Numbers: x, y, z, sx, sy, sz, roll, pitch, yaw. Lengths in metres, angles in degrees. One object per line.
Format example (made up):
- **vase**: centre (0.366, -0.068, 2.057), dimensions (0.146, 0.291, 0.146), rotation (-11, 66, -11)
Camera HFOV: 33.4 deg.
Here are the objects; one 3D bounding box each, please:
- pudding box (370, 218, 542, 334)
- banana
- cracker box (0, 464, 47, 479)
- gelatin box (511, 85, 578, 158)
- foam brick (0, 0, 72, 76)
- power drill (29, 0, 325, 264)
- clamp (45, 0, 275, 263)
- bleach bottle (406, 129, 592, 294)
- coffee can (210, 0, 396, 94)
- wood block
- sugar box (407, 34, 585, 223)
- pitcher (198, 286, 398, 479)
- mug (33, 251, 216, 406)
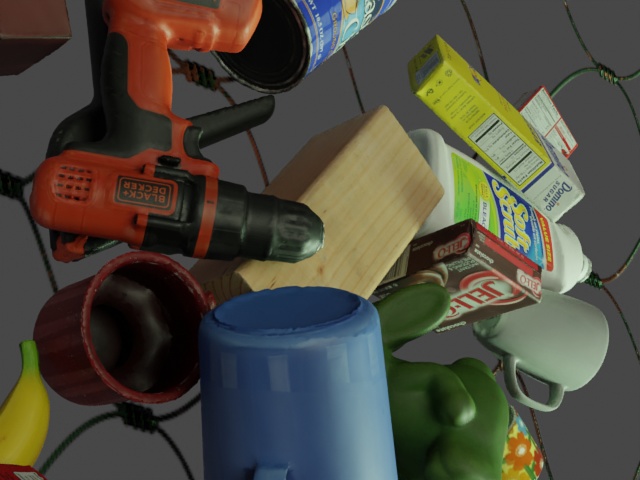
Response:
- **pudding box**: centre (0.109, 0.032, 0.864), dimensions (0.090, 0.114, 0.039), rotation (32, 55, -31)
- **banana**: centre (-0.220, 0.136, 0.600), dimensions (0.069, 0.037, 0.197), rotation (49, 48, 3)
- **cracker box**: centre (-0.240, 0.189, 0.506), dimensions (0.213, 0.072, 0.164), rotation (14, 90, -39)
- **gelatin box**: centre (0.208, -0.098, 1.047), dimensions (0.073, 0.030, 0.089), rotation (55, 49, -13)
- **foam brick**: centre (-0.199, -0.138, 0.666), dimensions (0.051, 0.078, 0.053), rotation (-10, 84, -44)
- **power drill**: centre (-0.082, -0.079, 0.691), dimensions (0.184, 0.057, 0.187), rotation (10, 66, -14)
- **clamp**: centre (-0.135, -0.079, 0.733), dimensions (0.164, 0.036, 0.209), rotation (41, 55, -16)
- **bleach bottle**: centre (0.161, -0.012, 0.959), dimensions (0.250, 0.068, 0.102), rotation (19, 64, -39)
- **coffee can**: centre (-0.013, -0.191, 0.828), dimensions (0.103, 0.103, 0.140), rotation (56, 49, -14)
- **wood block**: centre (-0.005, 0.001, 0.788), dimensions (0.090, 0.091, 0.205), rotation (53, 50, -17)
- **sugar box**: centre (0.155, -0.100, 0.946), dimensions (0.176, 0.048, 0.093), rotation (38, 21, -15)
- **pitcher**: centre (-0.013, 0.159, 0.645), dimensions (0.144, 0.149, 0.243), rotation (-12, 105, -29)
- **mug**: centre (-0.119, 0.057, 0.677), dimensions (0.117, 0.082, 0.093), rotation (-25, 95, -43)
